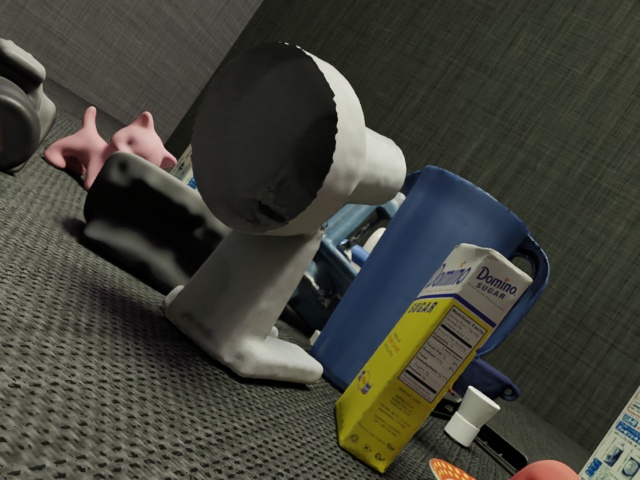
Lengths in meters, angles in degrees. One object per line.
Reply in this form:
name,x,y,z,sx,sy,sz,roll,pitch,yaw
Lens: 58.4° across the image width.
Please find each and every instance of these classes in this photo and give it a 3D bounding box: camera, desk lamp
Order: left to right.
camera,-0.275,-0.117,0.452,0.144,0.101,0.136,34,1,-40
desk lamp,-0.025,-0.011,0.431,0.117,0.213,0.204,35,1,29

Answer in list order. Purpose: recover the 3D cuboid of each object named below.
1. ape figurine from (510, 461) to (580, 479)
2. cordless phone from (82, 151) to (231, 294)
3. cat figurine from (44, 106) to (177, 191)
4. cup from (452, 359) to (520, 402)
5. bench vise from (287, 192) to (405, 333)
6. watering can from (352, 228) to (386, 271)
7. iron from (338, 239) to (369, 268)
ape figurine,0.090,0.145,0.273,0.077,0.092,0.076,35,1,30
cordless phone,-0.106,-0.052,0.507,0.148,0.185,0.094,34,1,-19
cat figurine,-0.247,-0.111,0.700,0.127,0.117,0.067,35,1,6
cup,0.277,0.262,0.989,0.118,0.095,0.091,35,1,-4
bench vise,0.015,0.008,0.713,0.121,0.219,0.208,35,1,35
watering can,0.085,0.067,1.098,0.173,0.194,0.101,35,1,6
iron,0.015,0.053,0.936,0.259,0.141,0.118,35,1,-15
